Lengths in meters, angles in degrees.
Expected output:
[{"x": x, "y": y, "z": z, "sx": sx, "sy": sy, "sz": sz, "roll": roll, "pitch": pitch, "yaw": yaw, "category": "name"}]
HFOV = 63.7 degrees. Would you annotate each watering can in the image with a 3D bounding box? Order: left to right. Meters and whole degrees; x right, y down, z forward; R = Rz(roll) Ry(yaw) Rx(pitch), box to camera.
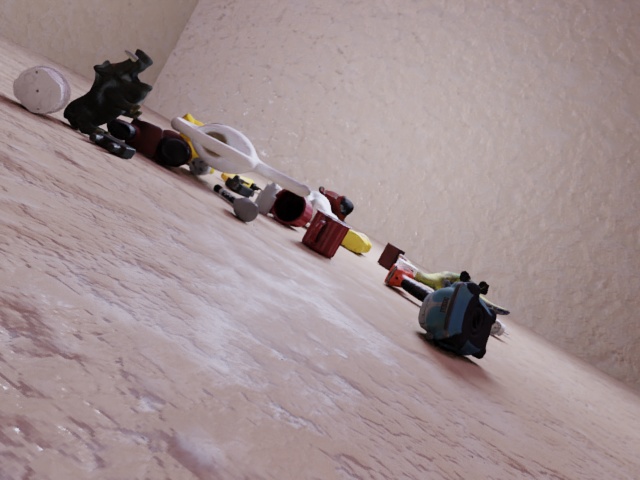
[{"x": -0.188, "y": -0.195, "z": 1.221, "sx": 0.346, "sy": 0.103, "sz": 0.226, "roll": 28, "pitch": 7, "yaw": -13, "category": "watering can"}]

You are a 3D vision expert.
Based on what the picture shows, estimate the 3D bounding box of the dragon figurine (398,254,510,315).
[{"x": 0.411, "y": 0.149, "z": 1.685, "sx": 0.406, "sy": 0.122, "sz": 0.244, "roll": 29, "pitch": -3, "yaw": -29, "category": "dragon figurine"}]

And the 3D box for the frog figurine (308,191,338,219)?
[{"x": 0.005, "y": -0.076, "z": 1.519, "sx": 0.160, "sy": 0.124, "sz": 0.135, "roll": 19, "pitch": -21, "yaw": 32, "category": "frog figurine"}]
